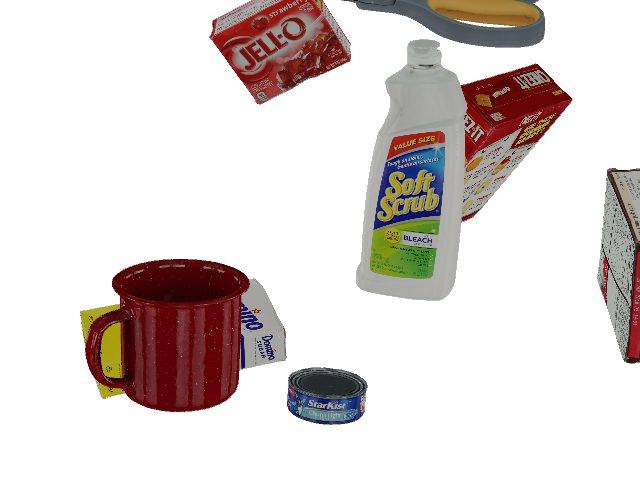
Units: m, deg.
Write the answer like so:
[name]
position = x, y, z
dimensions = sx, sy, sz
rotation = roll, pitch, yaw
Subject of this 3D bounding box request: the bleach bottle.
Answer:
[bleach bottle]
position = 0.087, -0.067, 1.023
dimensions = 0.103, 0.251, 0.068
rotation = 8, 28, 16

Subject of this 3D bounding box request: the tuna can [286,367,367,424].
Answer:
[tuna can]
position = 0.007, 0.168, 1.154
dimensions = 0.086, 0.034, 0.086
rotation = 4, 13, -1

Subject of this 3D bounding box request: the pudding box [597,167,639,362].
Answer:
[pudding box]
position = 0.211, 0.014, 0.701
dimensions = 0.039, 0.090, 0.113
rotation = -1, 28, 4

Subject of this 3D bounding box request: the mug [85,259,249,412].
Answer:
[mug]
position = -0.105, 0.067, 0.727
dimensions = 0.117, 0.081, 0.093
rotation = -12, 23, -40

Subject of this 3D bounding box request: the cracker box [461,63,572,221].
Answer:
[cracker box]
position = 0.166, -0.095, 1.224
dimensions = 0.163, 0.072, 0.214
rotation = -23, -24, -44

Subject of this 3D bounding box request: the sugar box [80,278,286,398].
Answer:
[sugar box]
position = -0.129, 0.089, 1.000
dimensions = 0.176, 0.048, 0.093
rotation = -13, 34, -15

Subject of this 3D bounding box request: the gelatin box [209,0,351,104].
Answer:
[gelatin box]
position = -0.031, -0.157, 0.841
dimensions = 0.089, 0.030, 0.073
rotation = -23, -53, 19

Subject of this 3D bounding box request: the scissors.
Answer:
[scissors]
position = 0.048, -0.157, 0.656
dimensions = 0.202, 0.016, 0.096
rotation = 20, 44, 25
